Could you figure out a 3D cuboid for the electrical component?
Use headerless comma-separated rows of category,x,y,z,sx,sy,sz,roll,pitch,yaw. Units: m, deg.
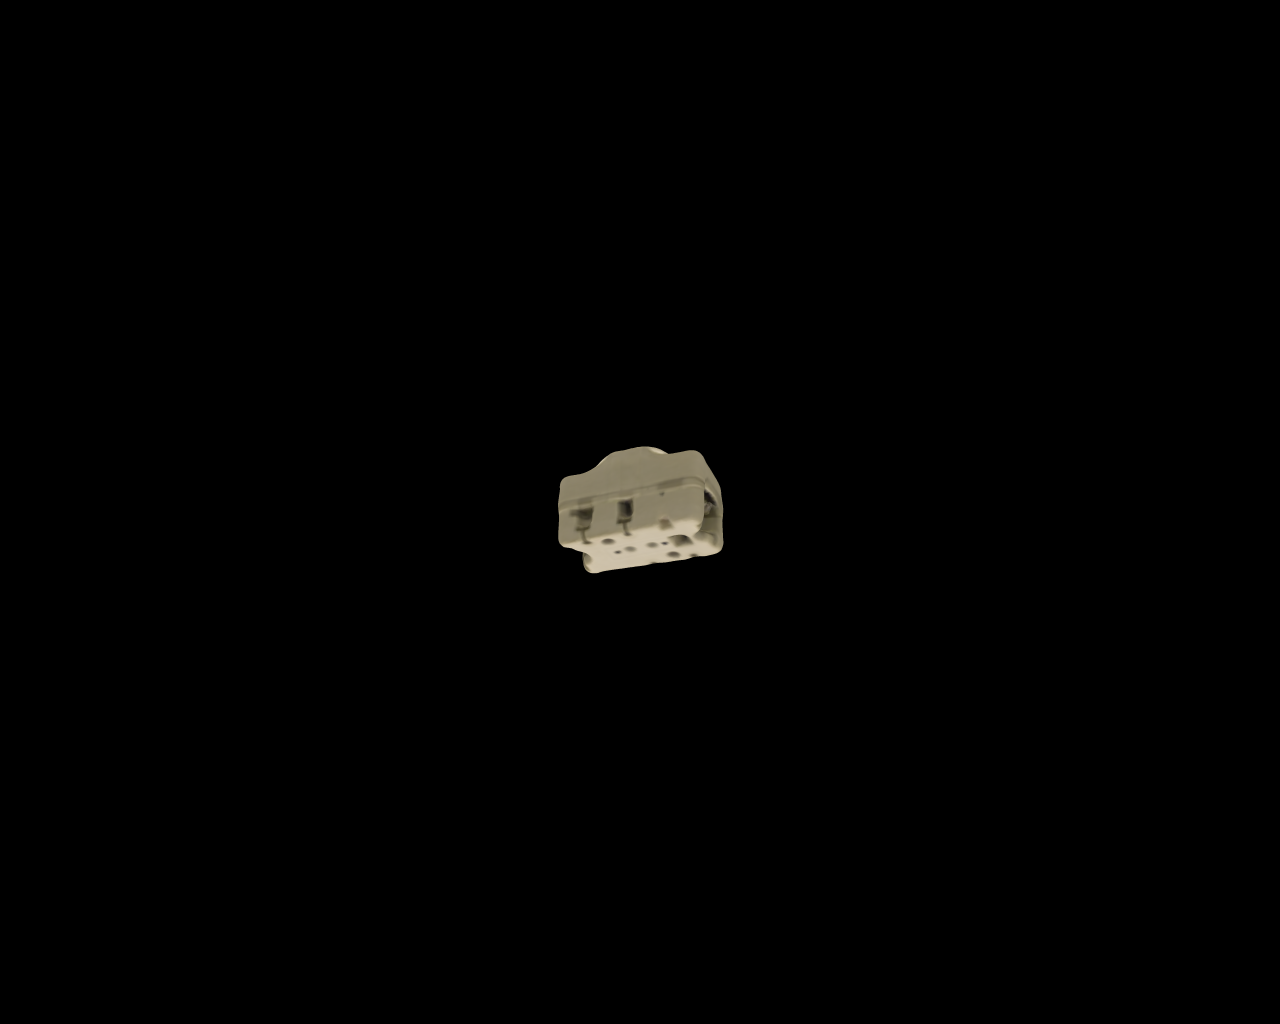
electrical component,0.001,-0.003,0.650,0.089,0.056,0.050,-11,-32,18
